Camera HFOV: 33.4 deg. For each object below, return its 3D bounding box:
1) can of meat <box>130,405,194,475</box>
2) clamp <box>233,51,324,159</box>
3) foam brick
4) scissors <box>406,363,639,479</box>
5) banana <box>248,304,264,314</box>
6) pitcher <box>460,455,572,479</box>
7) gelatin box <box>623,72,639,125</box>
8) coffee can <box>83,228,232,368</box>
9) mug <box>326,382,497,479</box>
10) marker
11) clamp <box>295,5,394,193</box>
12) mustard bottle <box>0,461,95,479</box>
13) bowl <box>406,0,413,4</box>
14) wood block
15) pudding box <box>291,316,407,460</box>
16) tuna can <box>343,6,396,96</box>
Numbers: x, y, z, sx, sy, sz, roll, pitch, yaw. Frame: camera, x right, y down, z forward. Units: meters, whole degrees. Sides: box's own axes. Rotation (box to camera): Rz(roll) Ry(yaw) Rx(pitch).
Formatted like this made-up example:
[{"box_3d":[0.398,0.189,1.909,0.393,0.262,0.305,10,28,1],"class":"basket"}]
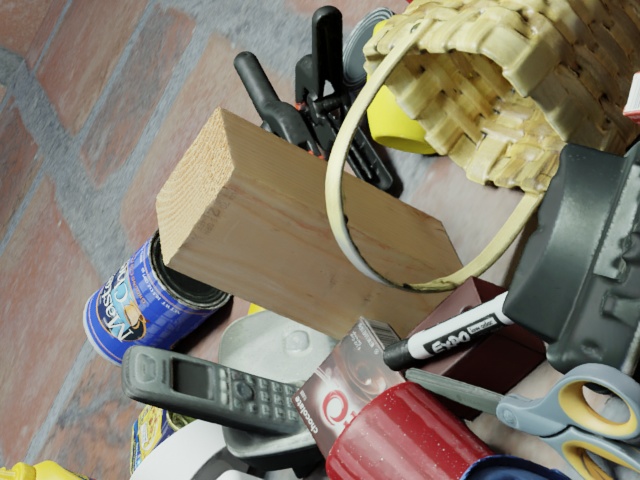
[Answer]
[{"box_3d":[-0.138,0.180,1.009,0.084,0.057,0.102,-55,22,23],"class":"can of meat"},{"box_3d":[-0.044,-0.119,1.062,0.039,0.120,0.172,-27,29,-14],"class":"clamp"},{"box_3d":[0.099,0.072,0.701,0.078,0.051,0.053,-48,32,29],"class":"foam brick"},{"box_3d":[0.115,0.086,0.598,0.016,0.096,0.202,-32,40,-29],"class":"scissors"},{"box_3d":[-0.054,0.071,0.980,0.070,0.037,0.197,-6,62,57],"class":"banana"},{"box_3d":[0.065,0.234,0.568,0.243,0.149,0.145,-54,45,27],"class":"pitcher"},{"box_3d":[0.223,-0.068,0.578,0.089,0.073,0.030,1,68,59],"class":"gelatin box"},{"box_3d":[-0.170,0.061,1.118,0.141,0.102,0.103,-40,36,38],"class":"coffee can"},{"box_3d":[0.057,0.148,0.651,0.082,0.093,0.117,42,148,27],"class":"mug"},{"box_3d":[0.082,0.058,0.665,0.121,0.020,0.020,-31,43,45],"class":"marker"},{"box_3d":[0.007,-0.133,0.965,0.210,0.036,0.164,-137,29,-70],"class":"clamp"},{"box_3d":[-0.200,0.235,0.931,0.096,0.191,0.058,-14,56,56],"class":"mustard bottle"},{"box_3d":[0.102,-0.221,0.809,0.162,0.162,0.055,-25,21,50],"class":"bowl"},{"box_3d":[-0.005,0.001,0.772,0.090,0.205,0.091,-52,30,22],"class":"wood block"},{"box_3d":[0.039,0.124,0.741,0.090,0.039,0.113,-51,50,23],"class":"pudding box"},{"box_3d":[0.053,-0.172,0.997,0.086,0.033,0.086,-40,36,38],"class":"tuna can"}]
